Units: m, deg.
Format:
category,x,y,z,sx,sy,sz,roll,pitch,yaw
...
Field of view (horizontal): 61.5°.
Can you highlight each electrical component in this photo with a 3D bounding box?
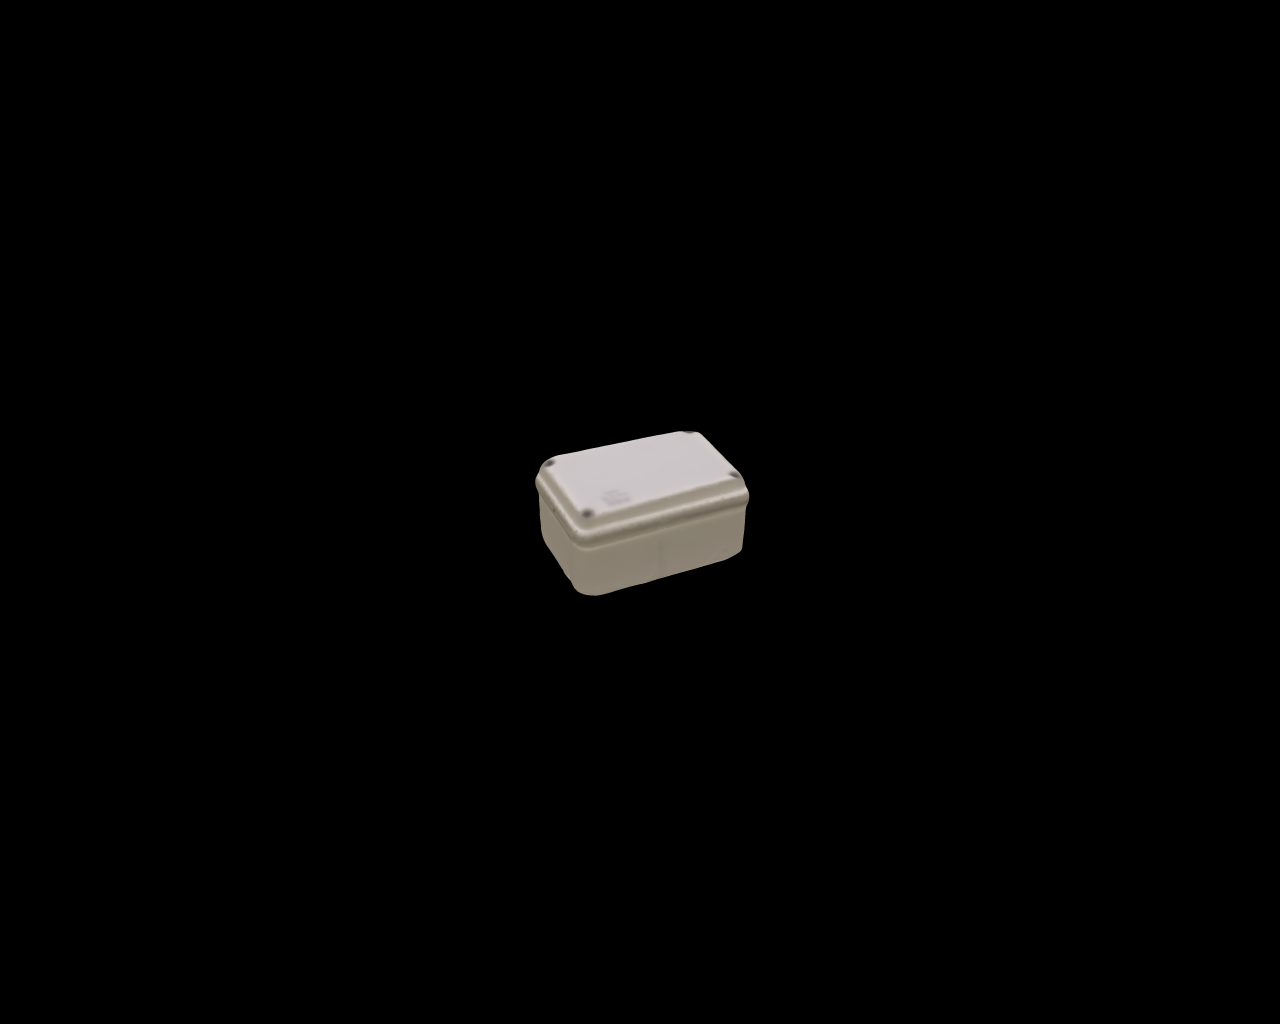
category,x,y,z,sx,sy,sz,roll,pitch,yaw
electrical component,0.001,-0.003,0.650,0.113,0.057,0.078,-14,36,-20
